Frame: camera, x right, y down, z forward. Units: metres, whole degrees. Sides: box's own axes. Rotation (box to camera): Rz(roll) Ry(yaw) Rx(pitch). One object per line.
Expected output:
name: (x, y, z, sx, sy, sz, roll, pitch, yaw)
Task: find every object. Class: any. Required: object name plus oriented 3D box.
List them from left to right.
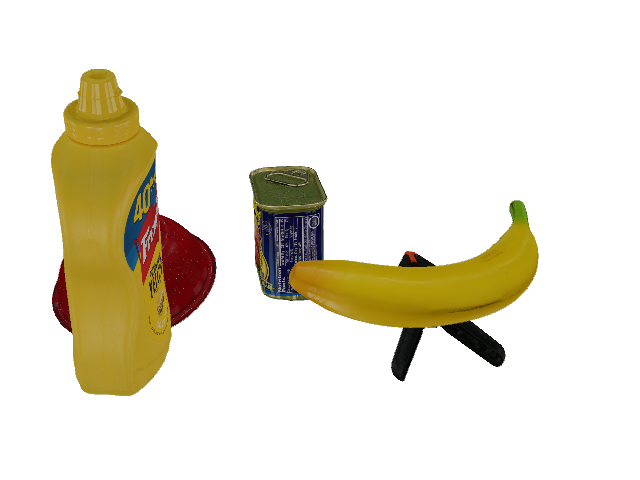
mustard bottle: (-0.122, -0.009, 0.626, 0.058, 0.192, 0.096, 4, 33, 4)
bowl: (-0.183, 0.021, 1.010, 0.162, 0.055, 0.162, -7, 41, 6)
can of meat: (-0.027, -0.007, 0.885, 0.057, 0.084, 0.102, -4, 22, -7)
banana: (0.074, 0.024, 0.674, 0.197, 0.037, 0.070, -14, 48, -34)
clamp: (0.128, 0.080, 1.148, 0.120, 0.171, 0.039, 3, -44, -8)
